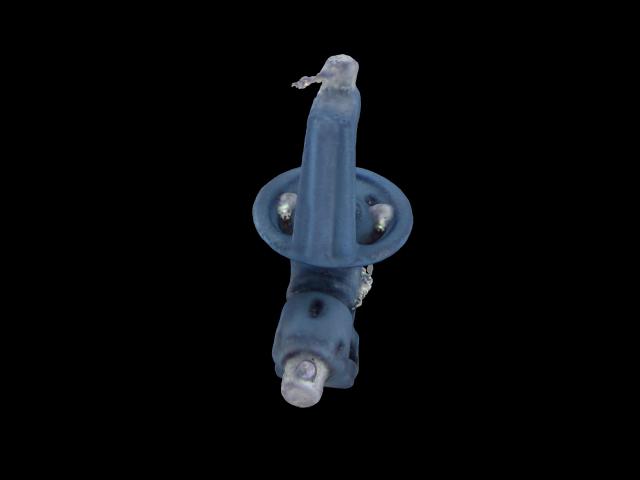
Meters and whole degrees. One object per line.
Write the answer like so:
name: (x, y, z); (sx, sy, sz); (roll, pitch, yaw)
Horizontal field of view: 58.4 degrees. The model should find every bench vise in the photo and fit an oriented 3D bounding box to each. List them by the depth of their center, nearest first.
bench vise: (0.016, 0.000, 0.401); (0.121, 0.220, 0.207); (-8, 58, -4)
